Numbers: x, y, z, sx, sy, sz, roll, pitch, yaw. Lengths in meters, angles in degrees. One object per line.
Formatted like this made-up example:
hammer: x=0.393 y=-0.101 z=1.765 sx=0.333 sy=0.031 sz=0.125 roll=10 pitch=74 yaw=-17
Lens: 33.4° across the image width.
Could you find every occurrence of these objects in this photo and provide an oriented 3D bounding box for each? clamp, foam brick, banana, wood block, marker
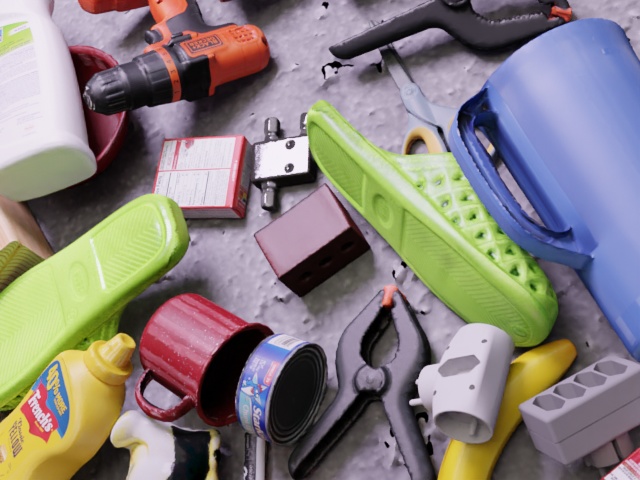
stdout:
clamp: x=0.035 y=0.121 z=0.849 sx=0.120 sy=0.039 sz=0.171 roll=-3 pitch=63 yaw=15
clamp: x=0.113 y=-0.212 z=0.936 sx=0.210 sy=0.036 sz=0.165 roll=21 pitch=110 yaw=6
foam brick: x=-0.006 y=0.001 z=0.911 sx=0.078 sy=0.053 sz=0.051 roll=-36 pitch=59 yaw=6
banana: x=0.131 y=0.159 z=0.796 sx=0.070 sy=0.037 sz=0.197 roll=19 pitch=77 yaw=9
wood block: x=-0.346 y=-0.027 z=1.045 sx=0.091 sy=0.090 sz=0.206 roll=-38 pitch=59 yaw=2
marker: x=-0.053 y=0.201 z=0.861 sx=0.020 sy=0.020 sz=0.121 roll=-8 pitch=65 yaw=19

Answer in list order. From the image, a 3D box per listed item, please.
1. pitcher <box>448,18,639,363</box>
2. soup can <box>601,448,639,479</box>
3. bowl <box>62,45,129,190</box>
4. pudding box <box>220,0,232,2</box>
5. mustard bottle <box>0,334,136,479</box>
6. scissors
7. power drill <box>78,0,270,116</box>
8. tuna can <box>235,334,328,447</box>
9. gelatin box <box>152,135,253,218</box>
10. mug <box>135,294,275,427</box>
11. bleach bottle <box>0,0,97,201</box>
pitcher: x=0.213 y=-0.032 z=0.787 sx=0.149 sy=0.144 sz=0.243 roll=-35 pitch=61 yaw=20
soup can: x=0.248 y=0.160 z=0.724 sx=0.102 sy=0.068 sz=0.069 roll=-40 pitch=59 yaw=1
bowl: x=-0.248 y=-0.110 z=1.060 sx=0.162 sy=0.055 sz=0.162 roll=-9 pitch=65 yaw=19
pudding box: x=-0.062 y=-0.286 z=1.045 sx=0.113 sy=0.039 sz=0.090 roll=-17 pitch=59 yaw=-17
mustard bottle: x=-0.216 y=0.150 z=0.897 sx=0.192 sy=0.058 sz=0.096 roll=-49 pitch=40 yaw=18
scissors: x=0.101 y=-0.127 z=0.944 sx=0.096 sy=0.016 sz=0.202 roll=-14 pitch=63 yaw=15
power drill: x=-0.167 y=-0.201 z=1.029 sx=0.184 sy=0.057 sz=0.188 roll=-20 pitch=55 yaw=-25
tuna can: x=-0.030 y=0.119 z=0.849 sx=0.034 sy=0.086 sz=0.086 roll=16 pitch=75 yaw=29
gelatin box: x=-0.109 y=-0.058 z=0.994 sx=0.089 sy=0.030 sz=0.073 roll=-1 pitch=69 yaw=22
mug: x=-0.103 y=0.103 z=0.881 sx=0.082 sy=0.093 sz=0.117 roll=26 pitch=58 yaw=34
bleach bottle: x=-0.277 y=-0.164 z=1.027 sx=0.103 sy=0.068 sz=0.251 roll=-19 pitch=60 yaw=13
